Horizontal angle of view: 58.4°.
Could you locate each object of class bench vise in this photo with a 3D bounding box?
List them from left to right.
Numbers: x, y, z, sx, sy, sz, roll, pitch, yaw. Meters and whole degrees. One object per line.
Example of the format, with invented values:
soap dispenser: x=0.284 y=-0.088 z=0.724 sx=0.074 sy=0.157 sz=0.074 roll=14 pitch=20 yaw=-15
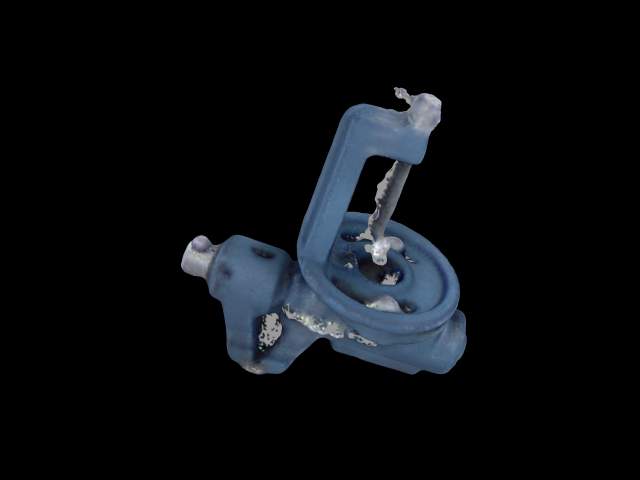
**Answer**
bench vise: x=0.005 y=0.008 z=0.390 sx=0.207 sy=0.220 sz=0.121 roll=-6 pitch=36 yaw=-8
